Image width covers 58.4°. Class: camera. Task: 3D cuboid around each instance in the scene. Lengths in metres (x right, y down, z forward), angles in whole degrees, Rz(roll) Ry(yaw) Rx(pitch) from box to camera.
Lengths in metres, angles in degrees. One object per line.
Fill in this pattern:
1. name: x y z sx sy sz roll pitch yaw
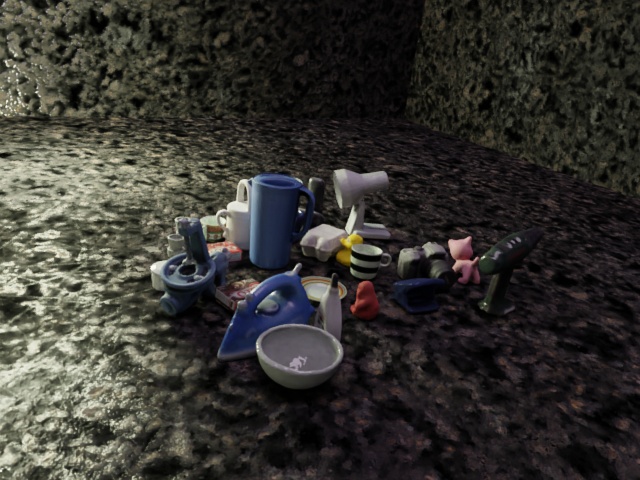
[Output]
1. camera: 0.303 0.071 1.566 0.143 0.101 0.136 1 23 -18

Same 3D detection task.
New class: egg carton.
1. egg carton: 0.015 0.006 1.668 0.107 0.069 0.151 19 25 25

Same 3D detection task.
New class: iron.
1. iron: -0.115 0.143 1.193 0.118 0.141 0.259 21 25 29

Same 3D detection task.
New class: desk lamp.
1. desk lamp: 0.132 -0.120 1.823 0.203 0.213 0.117 3 23 -12

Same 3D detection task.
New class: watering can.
1. watering can: -0.208 -0.079 1.632 0.100 0.194 0.173 25 27 35

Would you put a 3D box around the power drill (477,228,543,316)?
1. power drill: 0.478 0.080 1.462 0.230 0.208 0.075 -13 30 -42

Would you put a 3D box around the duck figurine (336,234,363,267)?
1. duck figurine: 0.101 0.028 1.622 0.104 0.086 0.078 15 23 17

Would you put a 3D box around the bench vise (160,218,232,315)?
1. bench vise: -0.281 0.038 1.288 0.121 0.220 0.207 11 22 8

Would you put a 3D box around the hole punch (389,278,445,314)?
1. hole punch: 0.242 0.122 1.433 0.109 0.091 0.100 -5 25 -28

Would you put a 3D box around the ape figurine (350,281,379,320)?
1. ape figurine: 0.105 0.138 1.347 0.076 0.092 0.078 19 25 26

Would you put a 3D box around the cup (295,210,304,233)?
1. cup: -0.107 -0.041 1.707 0.118 0.095 0.091 4 22 -8

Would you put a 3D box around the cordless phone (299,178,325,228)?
1. cordless phone: -0.052 -0.114 1.783 0.147 0.185 0.094 12 23 10

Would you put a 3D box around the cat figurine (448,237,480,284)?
1. cat figurine: 0.413 0.050 1.634 0.067 0.118 0.127 -1 24 -20

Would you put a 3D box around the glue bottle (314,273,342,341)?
1. glue bottle: 0.020 0.147 1.188 0.037 0.173 0.078 -3 25 -26

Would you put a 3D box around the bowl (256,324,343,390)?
1. bowl: -0.042 0.232 1.089 0.167 0.075 0.167 7 22 -3
